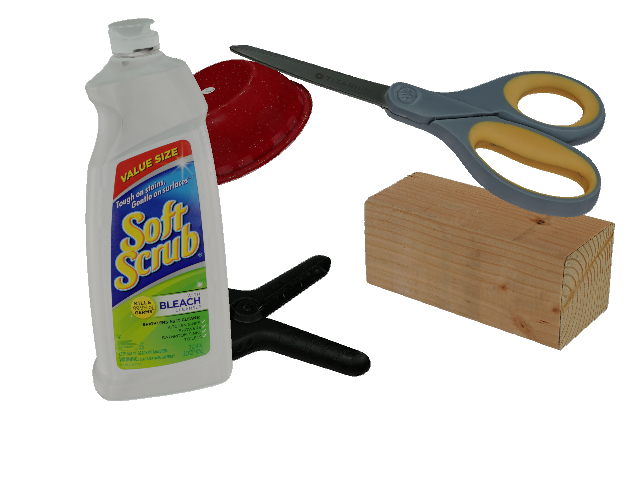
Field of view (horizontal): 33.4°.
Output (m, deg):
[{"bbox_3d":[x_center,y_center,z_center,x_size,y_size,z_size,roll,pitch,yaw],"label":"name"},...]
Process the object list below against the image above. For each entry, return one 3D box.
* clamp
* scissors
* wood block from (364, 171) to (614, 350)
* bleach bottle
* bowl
[{"bbox_3d":[-0.062,0.081,1.000,0.209,0.036,0.165,-9,38,-19],"label":"clamp"},{"bbox_3d":[0.061,-0.079,0.555,0.202,0.096,0.016,32,-32,17],"label":"scissors"},{"bbox_3d":[0.148,0.012,0.968,0.206,0.090,0.090,18,33,37],"label":"wood block"},{"bbox_3d":[-0.119,-0.020,0.718,0.102,0.251,0.068,-8,21,-8],"label":"bleach bottle"},{"bbox_3d":[-0.092,-0.121,1.004,0.162,0.055,0.162,-18,37,14],"label":"bowl"}]
